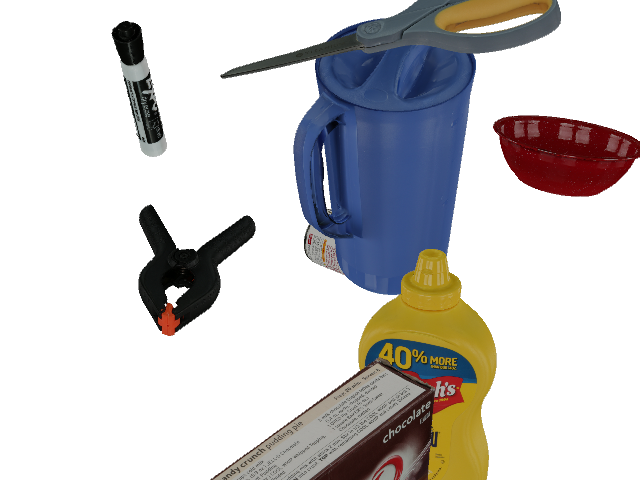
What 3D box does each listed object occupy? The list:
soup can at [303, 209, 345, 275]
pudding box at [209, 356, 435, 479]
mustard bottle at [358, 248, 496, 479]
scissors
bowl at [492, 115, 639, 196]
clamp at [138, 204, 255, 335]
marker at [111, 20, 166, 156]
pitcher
[{"bbox_3d":[0.040,0.010,1.208,0.102,0.068,0.068,23,15,39],"label":"soup can"},{"bbox_3d":[0.002,0.118,0.479,0.039,0.090,0.113,28,44,33],"label":"pudding box"},{"bbox_3d":[0.075,0.096,0.754,0.096,0.192,0.058,9,25,18],"label":"mustard bottle"},{"bbox_3d":[0.044,-0.135,0.643,0.202,0.096,0.016,-2,-45,21],"label":"scissors"},{"bbox_3d":[0.262,-0.088,1.150,0.162,0.055,0.162,6,22,-2],"label":"bowl"},{"bbox_3d":[-0.144,0.022,1.059,0.120,0.039,0.171,7,38,13],"label":"clamp"},{"bbox_3d":[-0.121,-0.101,0.717,0.020,0.020,0.121,0,-34,2],"label":"marker"},{"bbox_3d":[0.057,-0.062,0.958,0.149,0.243,0.145,0,45,3],"label":"pitcher"}]
